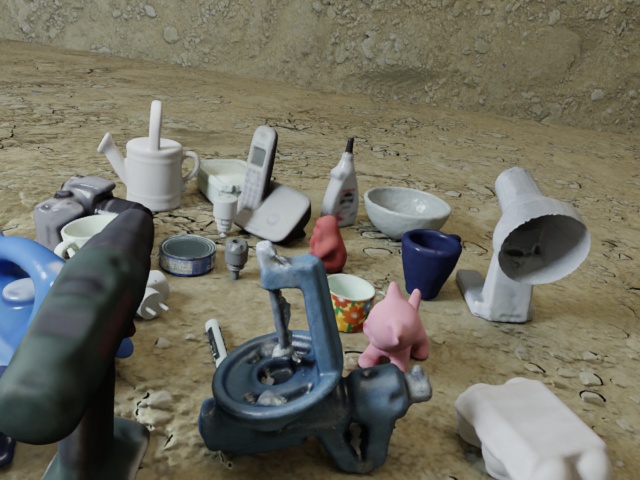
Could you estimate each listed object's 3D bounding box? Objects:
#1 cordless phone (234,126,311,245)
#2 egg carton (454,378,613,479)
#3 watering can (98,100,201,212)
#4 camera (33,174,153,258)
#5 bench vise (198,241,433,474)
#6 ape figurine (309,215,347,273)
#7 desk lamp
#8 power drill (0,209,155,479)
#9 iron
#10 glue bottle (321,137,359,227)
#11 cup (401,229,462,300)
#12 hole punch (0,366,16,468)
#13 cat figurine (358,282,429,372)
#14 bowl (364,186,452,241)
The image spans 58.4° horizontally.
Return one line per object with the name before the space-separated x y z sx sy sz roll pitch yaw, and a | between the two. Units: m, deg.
cordless phone | -0.080 -0.095 0.996 0.147 0.185 0.094 23 28 32
egg carton | 0.206 0.199 0.562 0.107 0.069 0.150 -2 25 -22
watering can | -0.311 -0.158 1.052 0.173 0.194 0.100 -8 28 -32
camera | -0.341 -0.039 0.887 0.136 0.101 0.143 12 24 9
bench vise | -0.002 0.102 0.527 0.208 0.220 0.121 -2 26 -23
ape figurine | 0.008 0.003 0.917 0.076 0.092 0.078 13 24 12
desk lamp | 0.282 0.013 0.830 0.118 0.213 0.203 6 24 -5
power drill | -0.185 0.105 0.475 0.075 0.208 0.229 7 24 -3
iron | -0.323 0.055 0.627 0.257 0.141 0.119 22 27 29
glue bottle | 0.045 -0.109 1.083 0.078 0.173 0.037 -15 33 -42
cup | 0.172 0.039 0.886 0.118 0.095 0.091 -15 32 -42
hole punch | -0.322 0.141 0.496 0.109 0.091 0.100 -3 26 -23
cat figurine | 0.094 0.102 0.687 0.067 0.118 0.128 19 26 25
bowl | 0.162 -0.042 1.092 0.167 0.075 0.167 7 23 -3
